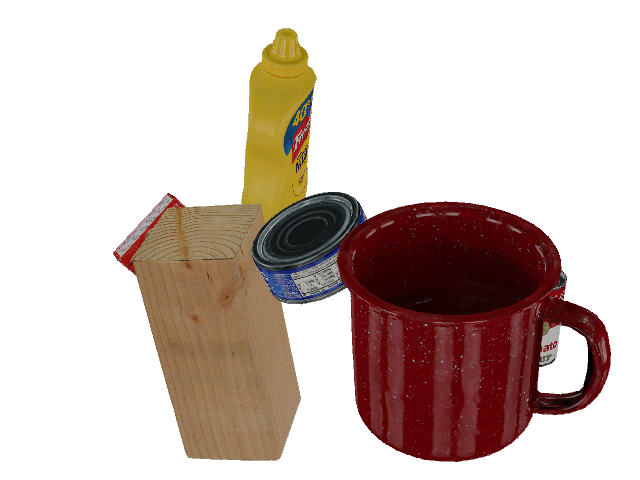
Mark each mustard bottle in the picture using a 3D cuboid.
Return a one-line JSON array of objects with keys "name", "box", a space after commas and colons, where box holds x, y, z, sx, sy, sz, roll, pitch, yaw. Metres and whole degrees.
[{"name": "mustard bottle", "box": [-0.038, -0.109, 0.987, 0.058, 0.192, 0.096, 17, 42, 12]}]

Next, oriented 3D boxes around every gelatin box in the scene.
[{"name": "gelatin box", "box": [-0.161, 0.007, 1.121, 0.073, 0.089, 0.030, 44, -5, -28]}]

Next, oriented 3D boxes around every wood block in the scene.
[{"name": "wood block", "box": [-0.084, 0.082, 0.921, 0.090, 0.206, 0.090, -2, 30, 16]}]

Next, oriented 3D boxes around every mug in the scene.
[{"name": "mug", "box": [0.066, 0.043, 0.461, 0.117, 0.081, 0.093, 11, 34, 21]}]

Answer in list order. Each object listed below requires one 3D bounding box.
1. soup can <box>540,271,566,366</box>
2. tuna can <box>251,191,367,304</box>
[{"name": "soup can", "box": [0.241, 0.085, 1.216, 0.068, 0.102, 0.068, 1, 25, -1]}, {"name": "tuna can", "box": [-0.005, 0.004, 0.749, 0.086, 0.033, 0.086, -21, 31, 13]}]
